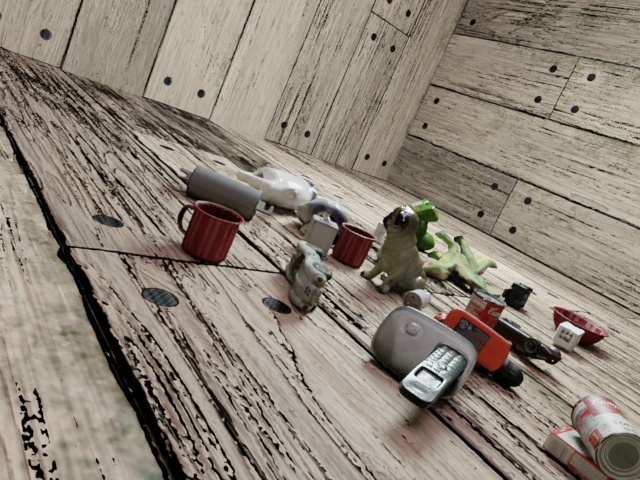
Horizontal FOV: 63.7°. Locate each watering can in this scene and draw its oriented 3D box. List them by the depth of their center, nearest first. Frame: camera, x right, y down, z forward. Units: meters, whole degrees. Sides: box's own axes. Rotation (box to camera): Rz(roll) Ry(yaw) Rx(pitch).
[{"bbox_3d":[-0.100,-0.138,1.460,0.223,0.103,0.351,13,8,-39],"label":"watering can"}]

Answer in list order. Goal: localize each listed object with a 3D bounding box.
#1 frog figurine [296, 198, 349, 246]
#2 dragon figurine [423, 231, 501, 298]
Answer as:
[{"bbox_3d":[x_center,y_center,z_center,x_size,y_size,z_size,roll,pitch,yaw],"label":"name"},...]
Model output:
[{"bbox_3d":[0.004,-0.069,1.380,0.137,0.120,0.163,2,28,-8],"label":"frog figurine"},{"bbox_3d":[0.463,0.103,1.587,0.409,0.120,0.248,14,33,-27],"label":"dragon figurine"}]
